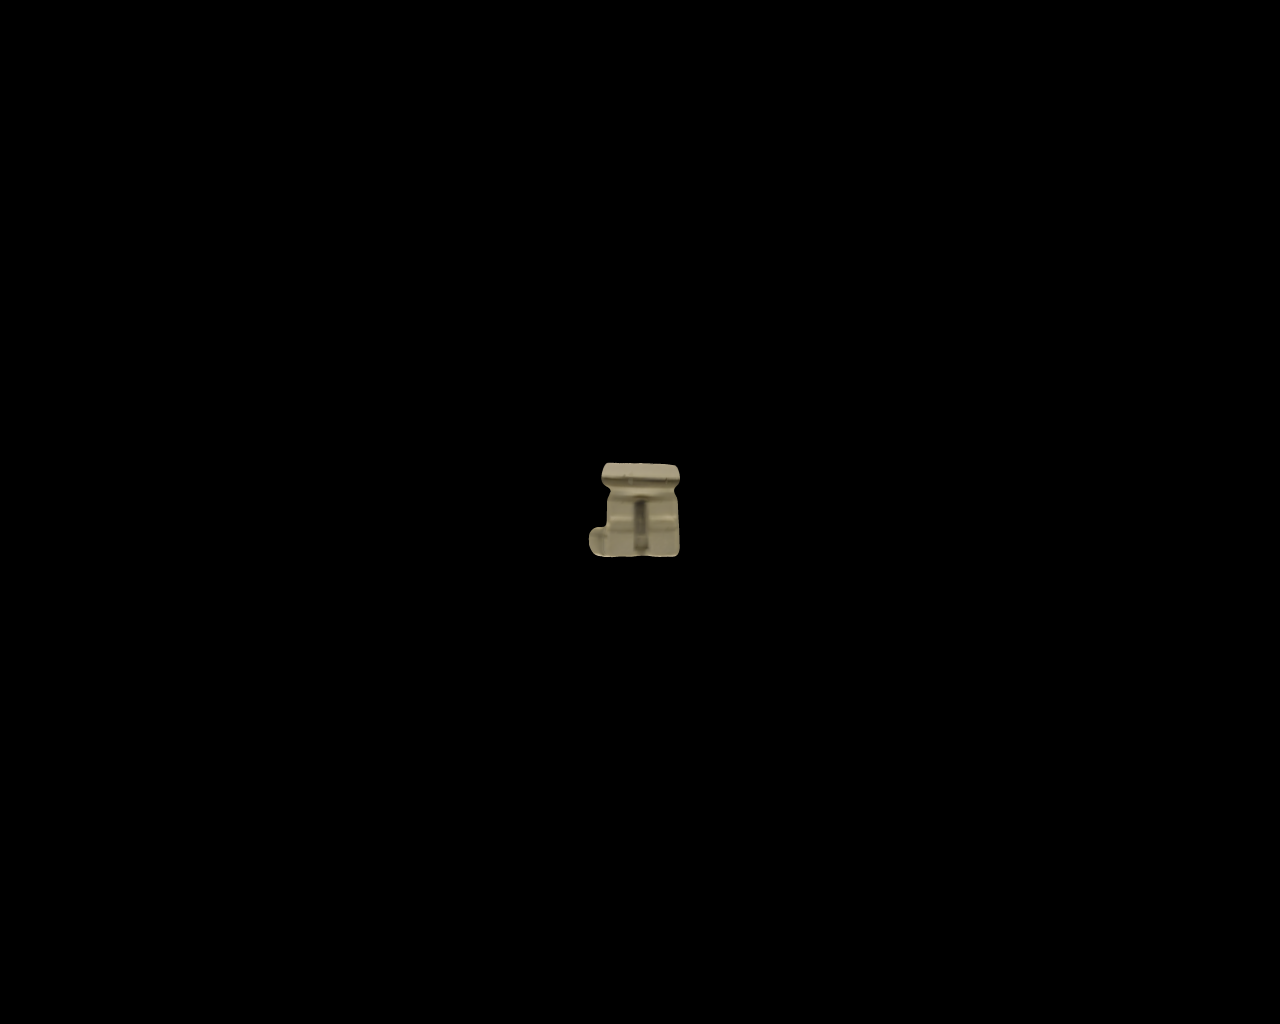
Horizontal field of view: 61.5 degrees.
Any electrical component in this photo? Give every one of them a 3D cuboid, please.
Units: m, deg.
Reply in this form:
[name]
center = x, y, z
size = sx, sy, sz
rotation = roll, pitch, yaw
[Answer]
[electrical component]
center = 0.001, -0.003, 0.650
size = 0.066, 0.055, 0.048
rotation = 0, 4, -2
